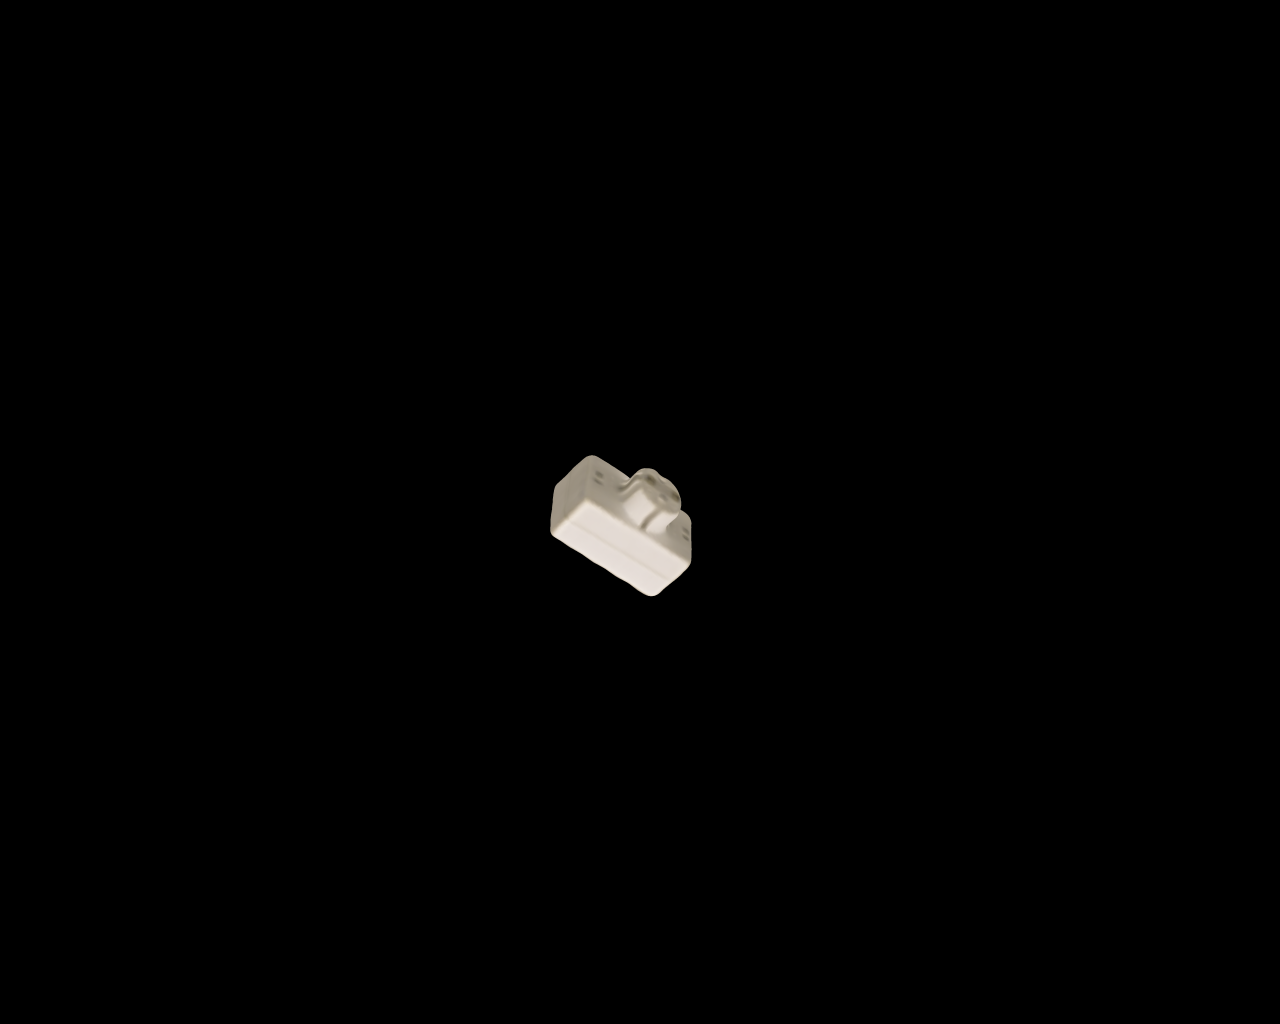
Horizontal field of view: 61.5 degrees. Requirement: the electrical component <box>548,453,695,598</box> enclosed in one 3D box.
[{"bbox_3d":[0.001,-0.003,0.650,0.083,0.047,0.075,33,-58,-24],"label":"electrical component"}]
